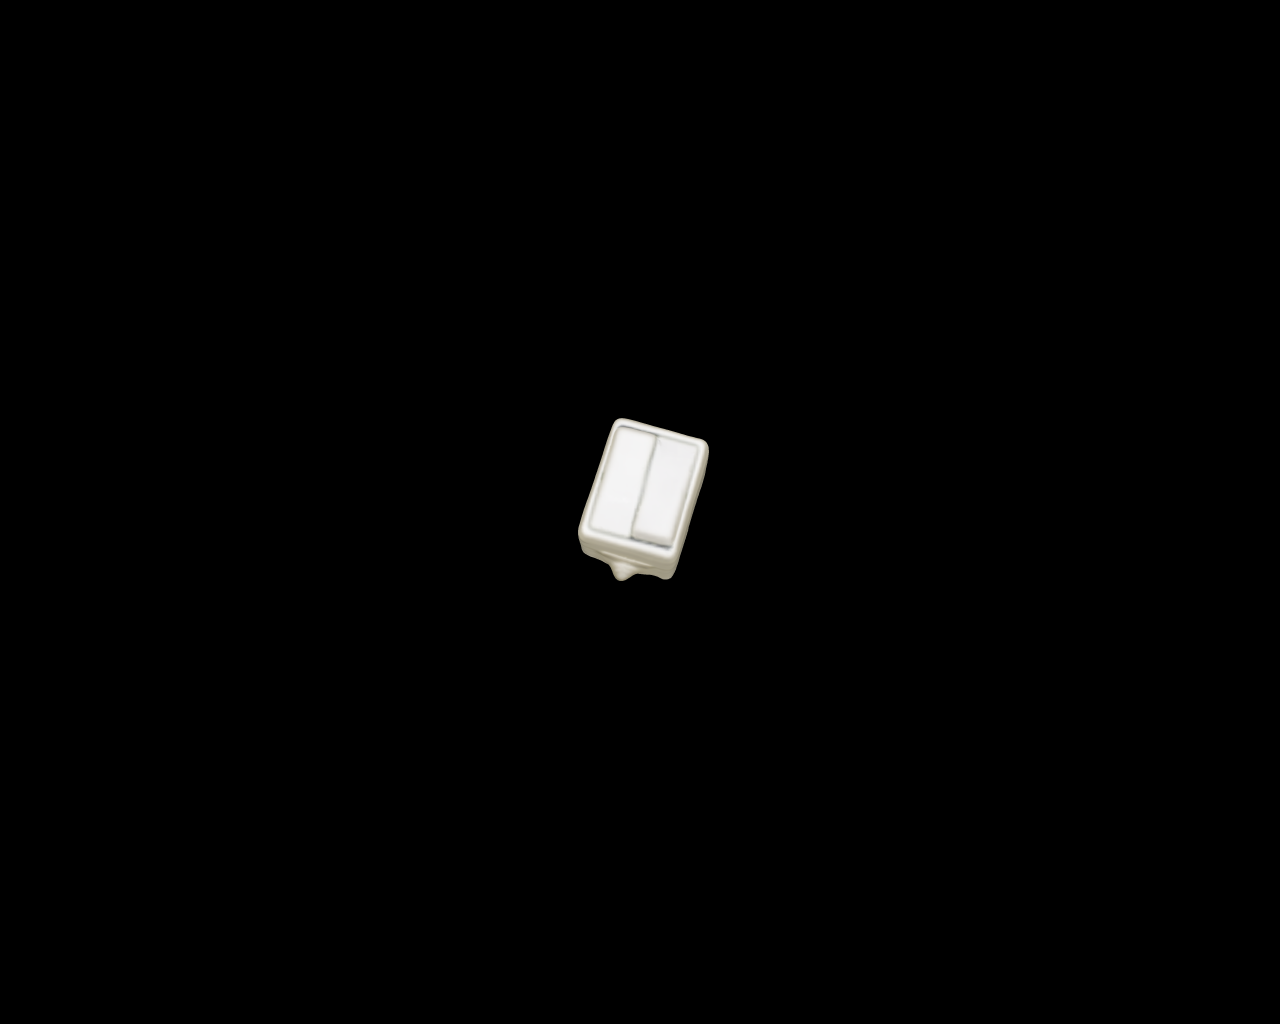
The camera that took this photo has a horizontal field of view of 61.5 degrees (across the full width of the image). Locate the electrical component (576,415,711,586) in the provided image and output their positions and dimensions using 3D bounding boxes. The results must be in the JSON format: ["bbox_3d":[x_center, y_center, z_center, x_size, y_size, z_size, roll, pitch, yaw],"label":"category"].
[{"bbox_3d":[0.001,-0.003,0.650,0.062,0.096,0.061,17,-15,5],"label":"electrical component"}]
